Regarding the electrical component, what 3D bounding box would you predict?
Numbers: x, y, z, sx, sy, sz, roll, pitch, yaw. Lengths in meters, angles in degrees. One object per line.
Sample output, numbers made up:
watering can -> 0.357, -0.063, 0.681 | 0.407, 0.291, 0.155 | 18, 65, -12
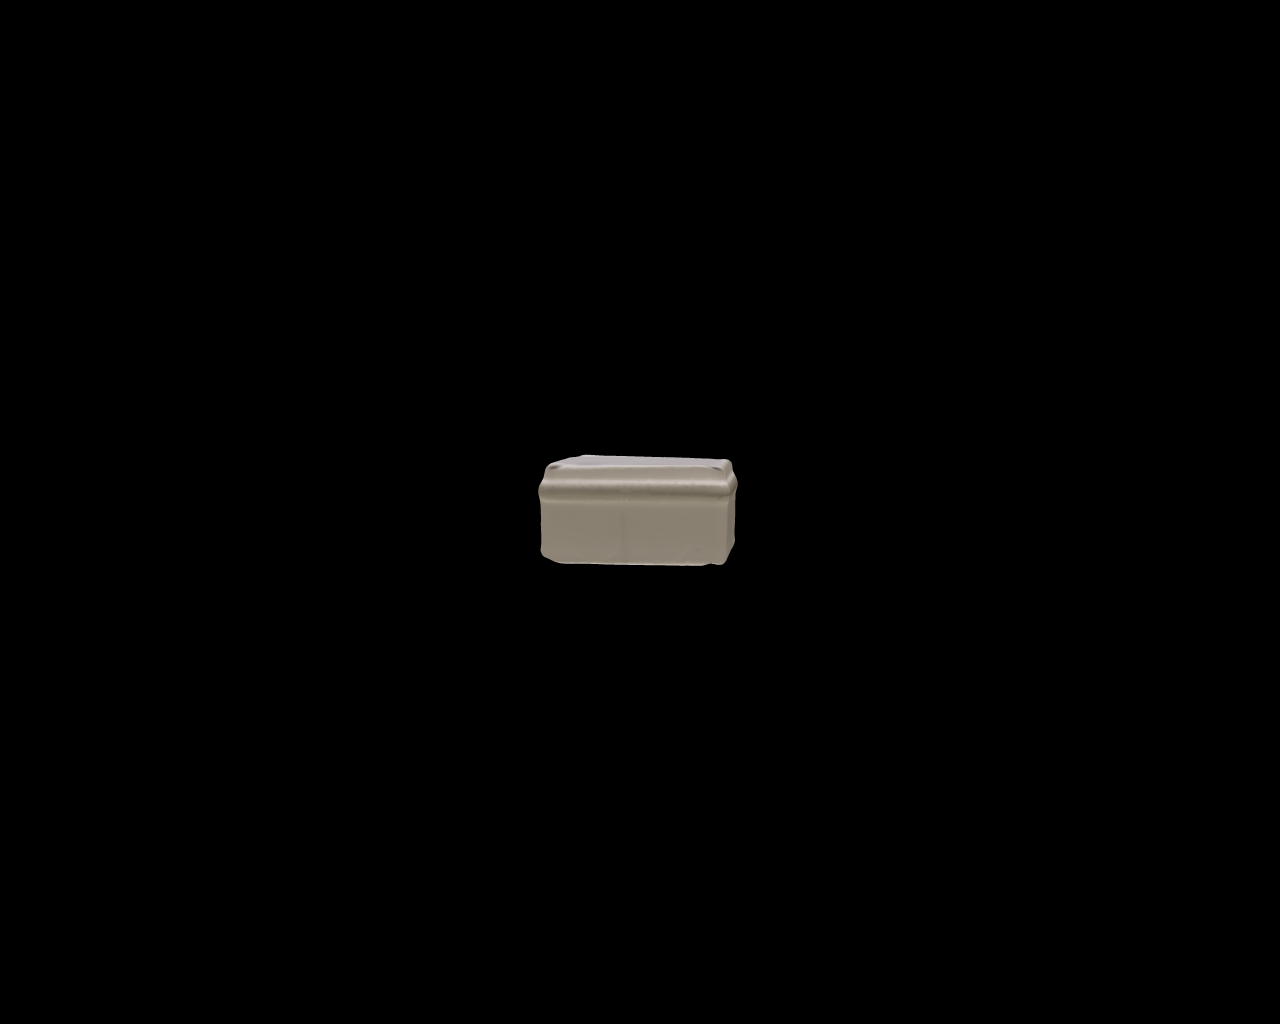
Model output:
electrical component -> 0.001, -0.003, 0.650 | 0.113, 0.057, 0.078 | 1, 8, 9
